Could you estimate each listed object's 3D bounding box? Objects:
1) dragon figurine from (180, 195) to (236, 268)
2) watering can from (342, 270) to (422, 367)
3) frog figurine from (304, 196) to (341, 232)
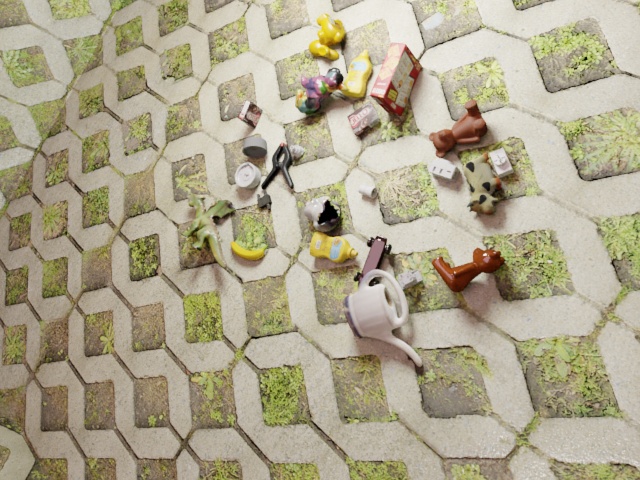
[{"bbox_3d":[-0.463,-0.071,2.230,0.415,0.120,0.243,35,88,31],"label":"dragon figurine"},{"bbox_3d":[0.205,0.279,1.751,0.222,0.104,0.351,-23,76,24],"label":"watering can"},{"bbox_3d":[0.006,-0.100,1.982,0.159,0.123,0.138,174,99,-66],"label":"frog figurine"}]
